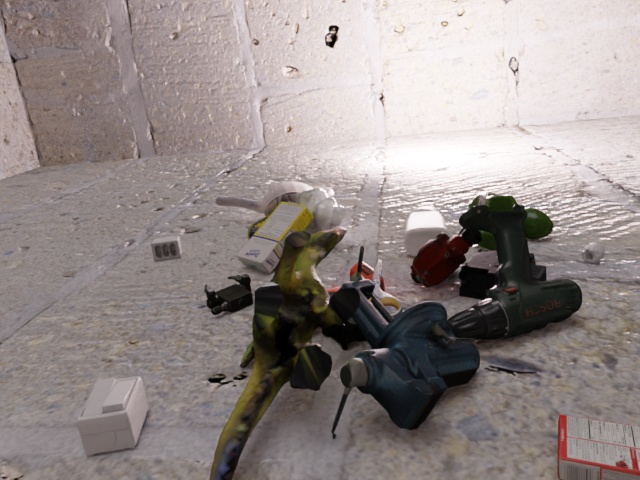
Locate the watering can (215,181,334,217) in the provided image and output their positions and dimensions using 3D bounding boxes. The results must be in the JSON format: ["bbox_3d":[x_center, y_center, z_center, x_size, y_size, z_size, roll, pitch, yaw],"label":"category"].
[{"bbox_3d":[-0.126,-0.102,1.462,0.348,0.102,0.227,-8,20,-5],"label":"watering can"}]

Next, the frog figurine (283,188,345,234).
[{"bbox_3d":[0.004,-0.063,1.256,0.158,0.139,0.122,-17,-20,35],"label":"frog figurine"}]

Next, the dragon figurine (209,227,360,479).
[{"bbox_3d":[-0.059,0.135,0.704,0.122,0.417,0.239,31,-23,-4],"label":"dragon figurine"}]
